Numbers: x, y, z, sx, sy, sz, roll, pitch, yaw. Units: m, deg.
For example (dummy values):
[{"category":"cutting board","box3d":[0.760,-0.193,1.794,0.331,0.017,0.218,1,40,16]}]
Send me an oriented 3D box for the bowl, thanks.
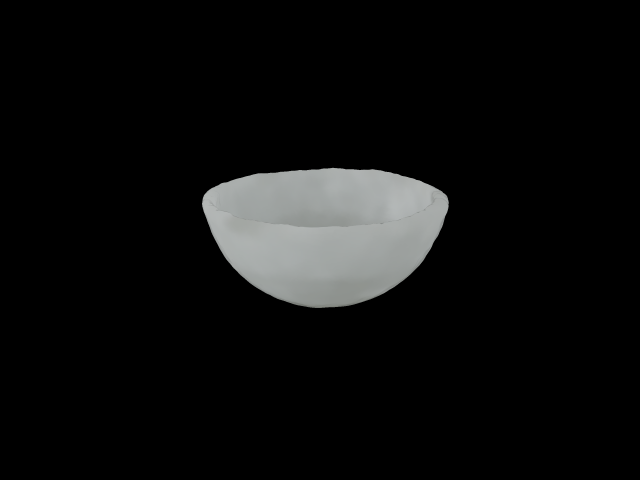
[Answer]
[{"category":"bowl","box3d":[0.004,0.001,0.400,0.167,0.075,0.167,0,19,0]}]
